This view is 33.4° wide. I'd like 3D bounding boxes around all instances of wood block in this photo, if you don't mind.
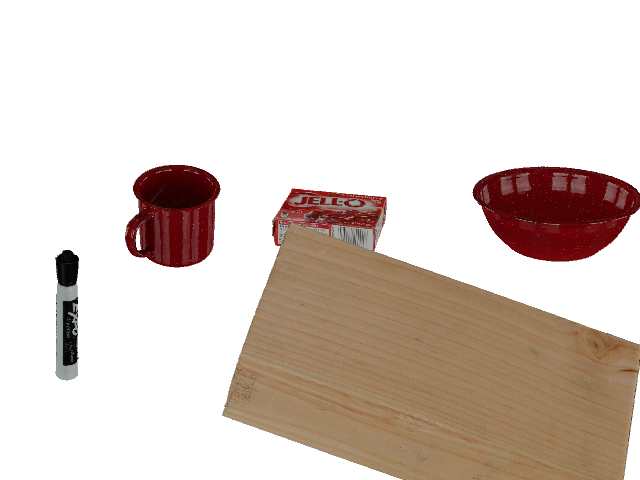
[{"bbox_3d":[0.060,0.079,0.599,0.206,0.090,0.090,19,-32,0],"label":"wood block"}]

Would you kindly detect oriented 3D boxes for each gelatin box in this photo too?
[{"bbox_3d":[0.009,-0.018,0.934,0.089,0.030,0.073,6,24,10],"label":"gelatin box"}]

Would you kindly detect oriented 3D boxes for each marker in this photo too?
[{"bbox_3d":[-0.214,0.063,0.901,0.020,0.121,0.020,6,27,-3],"label":"marker"}]

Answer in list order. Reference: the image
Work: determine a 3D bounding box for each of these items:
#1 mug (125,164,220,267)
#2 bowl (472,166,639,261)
[{"bbox_3d":[-0.164,-0.020,1.159,0.093,0.081,0.117,27,41,28],"label":"mug"},{"bbox_3d":[0.230,-0.022,1.048,0.162,0.055,0.162,-1,23,0],"label":"bowl"}]
